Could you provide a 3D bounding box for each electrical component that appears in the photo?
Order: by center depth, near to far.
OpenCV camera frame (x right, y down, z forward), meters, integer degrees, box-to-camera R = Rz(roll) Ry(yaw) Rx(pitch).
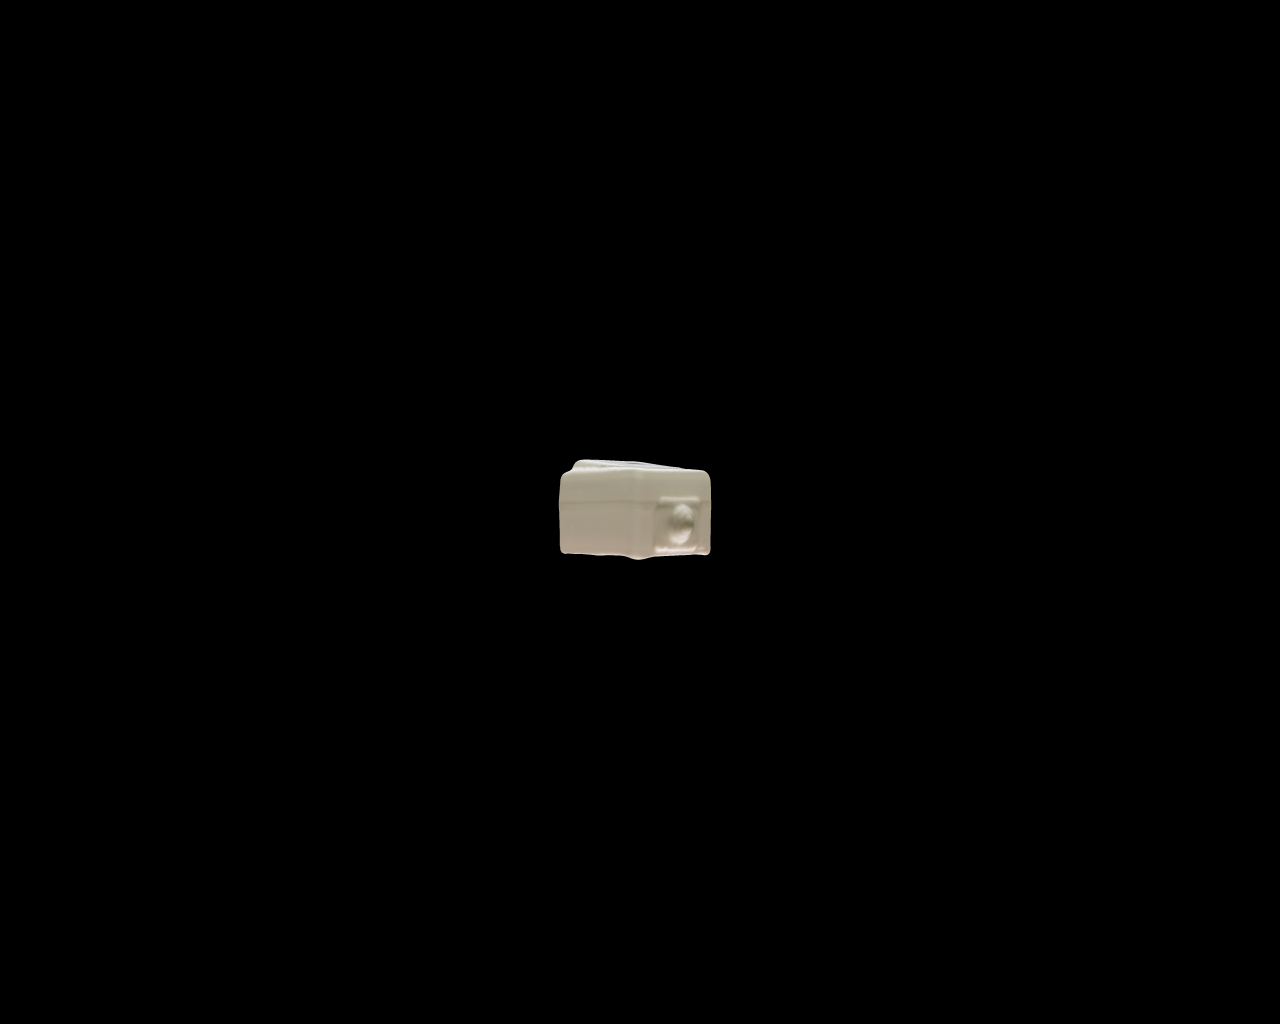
[{"bbox_3d":[0.001,-0.003,0.650,0.062,0.061,0.096,0,0,-39],"label":"electrical component"}]
